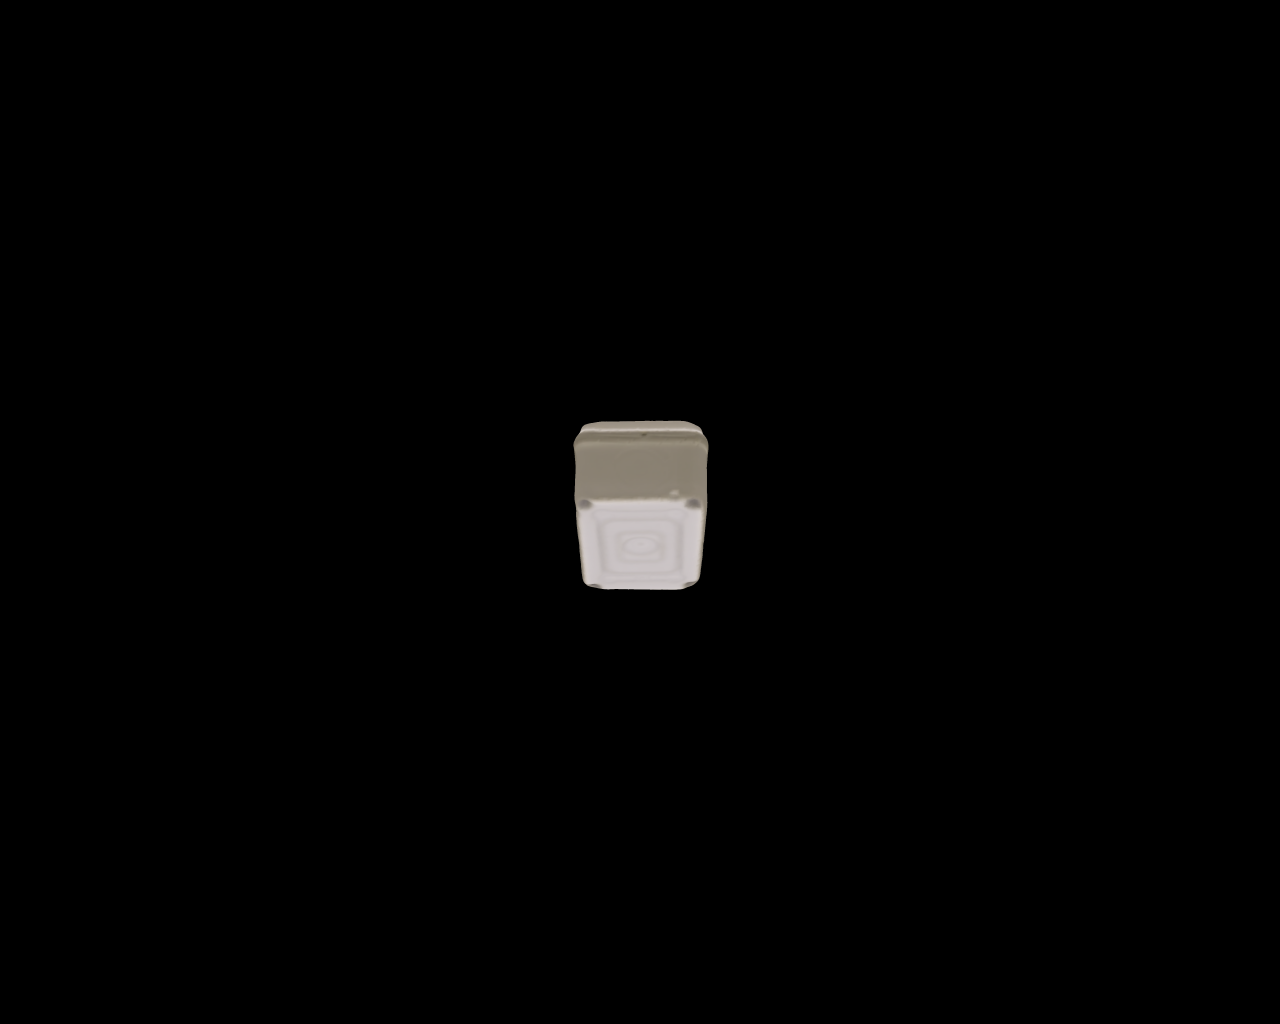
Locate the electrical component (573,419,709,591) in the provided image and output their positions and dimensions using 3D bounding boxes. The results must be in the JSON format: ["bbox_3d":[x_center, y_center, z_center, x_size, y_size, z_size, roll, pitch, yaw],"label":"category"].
[{"bbox_3d":[0.001,-0.003,0.650,0.078,0.057,0.113,0,-32,0],"label":"electrical component"}]
